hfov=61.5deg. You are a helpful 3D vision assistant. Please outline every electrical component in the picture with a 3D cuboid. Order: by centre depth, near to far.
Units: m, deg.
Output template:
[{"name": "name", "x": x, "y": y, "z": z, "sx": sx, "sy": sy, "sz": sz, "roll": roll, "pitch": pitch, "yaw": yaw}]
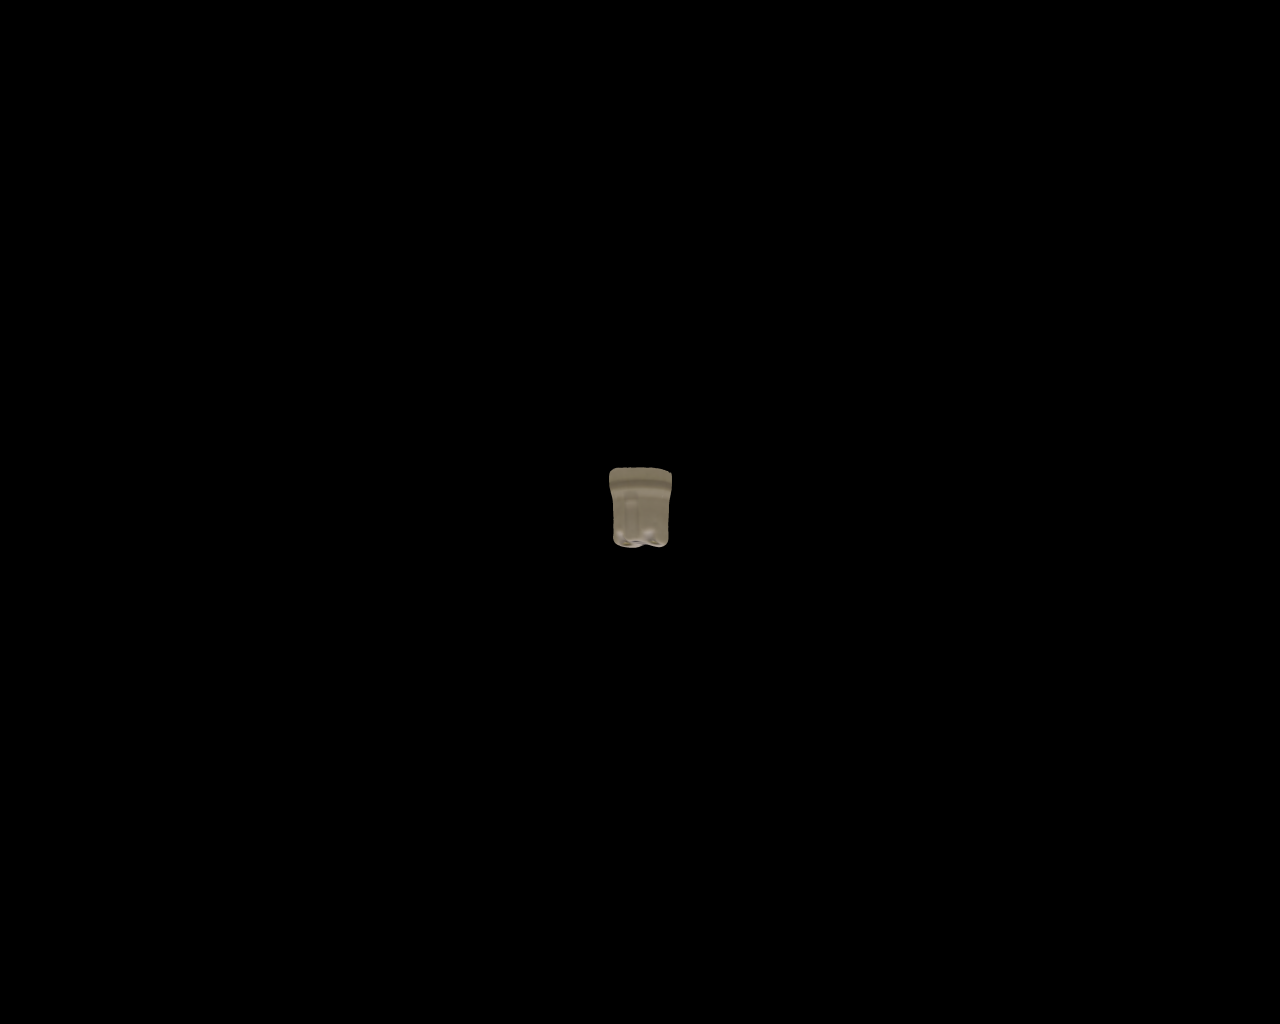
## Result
[{"name": "electrical component", "x": 0.001, "y": -0.003, "z": 0.650, "sx": 0.040, "sy": 0.046, "sz": 0.040, "roll": 0, "pitch": -7, "yaw": 0}]
